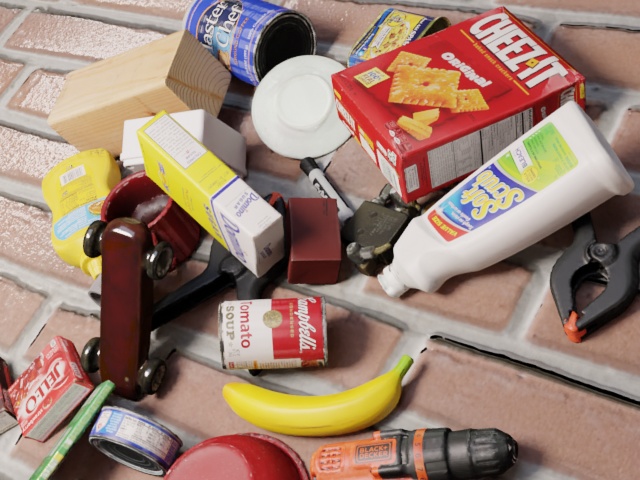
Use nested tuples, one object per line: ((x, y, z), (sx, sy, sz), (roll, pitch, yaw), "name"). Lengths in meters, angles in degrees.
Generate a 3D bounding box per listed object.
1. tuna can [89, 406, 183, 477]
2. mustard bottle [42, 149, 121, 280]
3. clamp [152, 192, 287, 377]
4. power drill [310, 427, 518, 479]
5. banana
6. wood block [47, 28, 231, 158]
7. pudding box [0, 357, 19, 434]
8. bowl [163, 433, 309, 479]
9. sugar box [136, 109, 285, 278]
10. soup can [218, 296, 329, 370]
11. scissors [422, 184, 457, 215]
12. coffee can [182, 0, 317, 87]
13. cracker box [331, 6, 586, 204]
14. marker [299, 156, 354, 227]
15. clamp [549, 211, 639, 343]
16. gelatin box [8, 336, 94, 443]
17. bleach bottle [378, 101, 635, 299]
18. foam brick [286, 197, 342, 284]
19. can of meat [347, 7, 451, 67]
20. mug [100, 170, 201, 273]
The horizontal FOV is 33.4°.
((-0.178, 0.194, 1.026), (0.086, 0.086, 0.033), (7, 59, 31), "tuna can")
((-0.273, -0.022, 1.264), (0.096, 0.058, 0.192), (-26, 47, 3), "mustard bottle")
((-0.081, 0.043, 1.129), (0.165, 0.036, 0.209), (23, 67, 31), "clamp")
((0.074, 0.244, 0.879), (0.185, 0.057, 0.187), (-12, 47, 23), "power drill")
((-0.006, 0.155, 1.005), (0.198, 0.037, 0.069), (-10, 36, 19), "banana")
((-0.222, -0.171, 1.305), (0.207, 0.090, 0.090), (-11, 51, 36), "wood block")
((-0.392, 0.187, 1.174), (0.113, 0.039, 0.090), (-31, 47, 2), "pudding box")
((-0.092, 0.238, 0.969), (0.162, 0.055, 0.162), (-15, 49, 17), "bowl")
((-0.112, -0.046, 1.095), (0.048, 0.093, 0.176), (-40, 69, -18), "sugar box")
((-0.044, 0.090, 1.030), (0.102, 0.068, 0.068), (-3, 51, 0), "soup can")
((0.199, -0.060, 1.080), (0.202, 0.016, 0.096), (-16, 49, 15), "scissors")
((-0.088, -0.248, 1.316), (0.140, 0.102, 0.102), (27, 70, 39), "coffee can")
((0.142, -0.148, 1.111), (0.213, 0.072, 0.164), (-24, 46, -10), "cracker box")
((0.008, -0.054, 1.172), (0.020, 0.020, 0.121), (-34, 47, -1), "marker")
((0.253, 0.011, 0.980), (0.120, 0.039, 0.171), (22, 67, 40), "clamp")
((-0.287, 0.158, 1.134), (0.089, 0.030, 0.073), (-47, 46, 11), "gelatin box")
((0.163, -0.019, 1.008), (0.251, 0.068, 0.102), (-37, 44, 19), "bleach bottle")
((-0.007, 0.001, 1.097), (0.053, 0.051, 0.078), (1, 58, -6), "foam brick")
((0.092, -0.217, 1.232), (0.084, 0.057, 0.102), (24, 68, 40), "can of meat")
((-0.183, -0.011, 1.193), (0.093, 0.081, 0.117), (-28, 47, 4), "mug")
